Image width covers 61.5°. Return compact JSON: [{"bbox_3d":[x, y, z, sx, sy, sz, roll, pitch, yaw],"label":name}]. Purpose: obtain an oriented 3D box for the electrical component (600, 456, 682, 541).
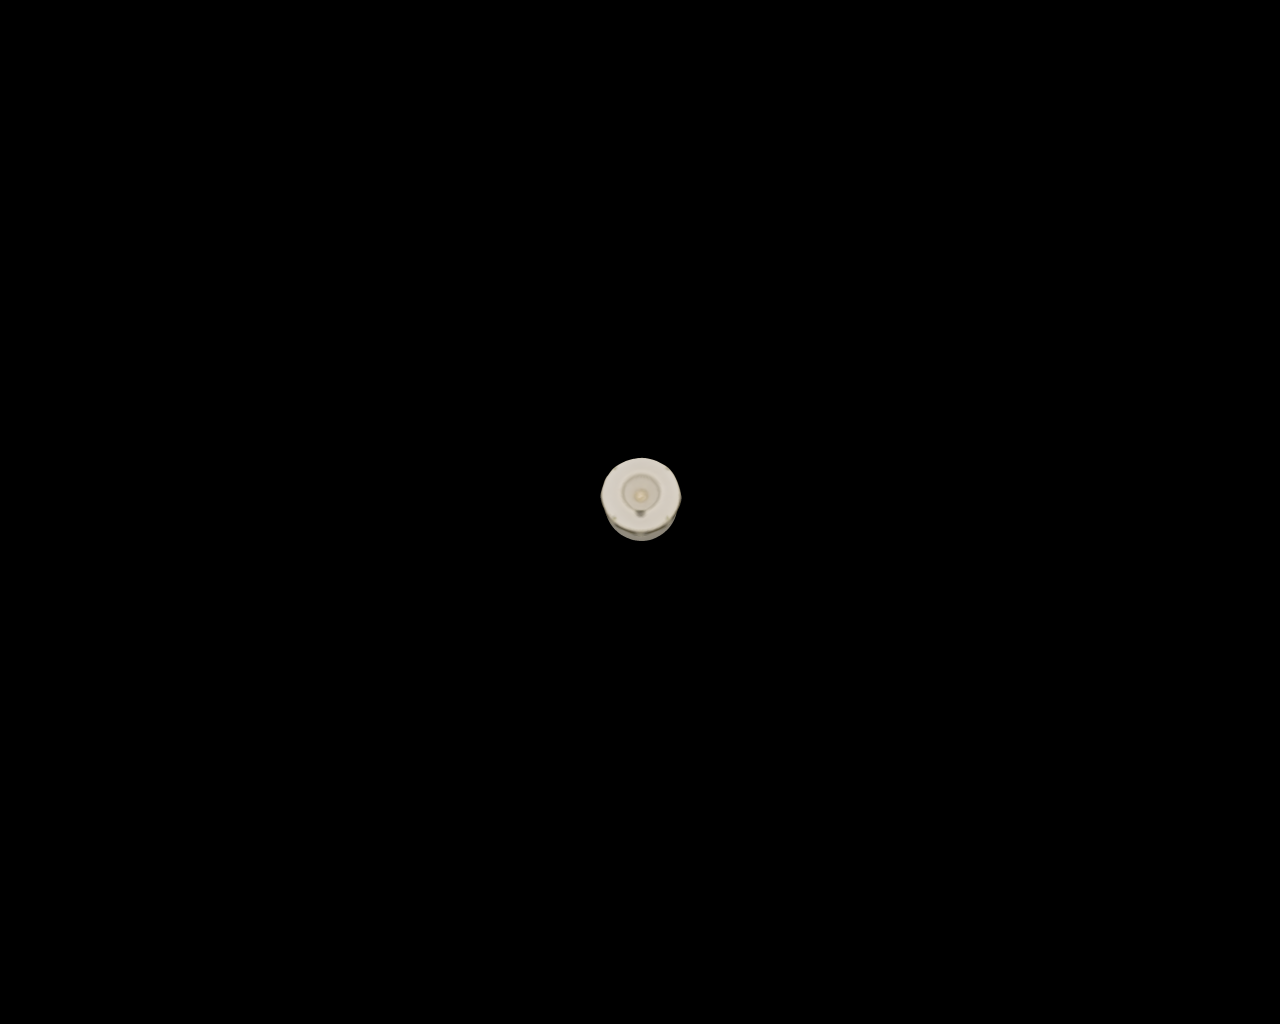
[{"bbox_3d":[0.001,-0.003,0.650,0.048,0.048,0.062,0,-18,0],"label":"electrical component"}]
